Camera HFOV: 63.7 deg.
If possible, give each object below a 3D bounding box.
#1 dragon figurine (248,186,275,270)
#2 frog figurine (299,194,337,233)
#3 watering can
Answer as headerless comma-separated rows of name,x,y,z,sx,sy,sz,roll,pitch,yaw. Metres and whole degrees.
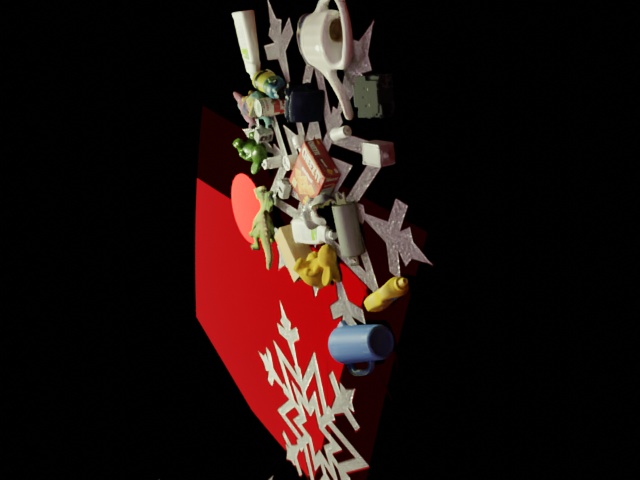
dragon figurine,-0.226,-0.088,2.138,0.122,0.237,0.419,-2,34,-17
frog figurine,0.005,-0.087,1.733,0.136,0.124,0.159,27,-10,-18
watering can,0.025,-0.524,1.467,0.104,0.342,0.227,-15,23,-26
